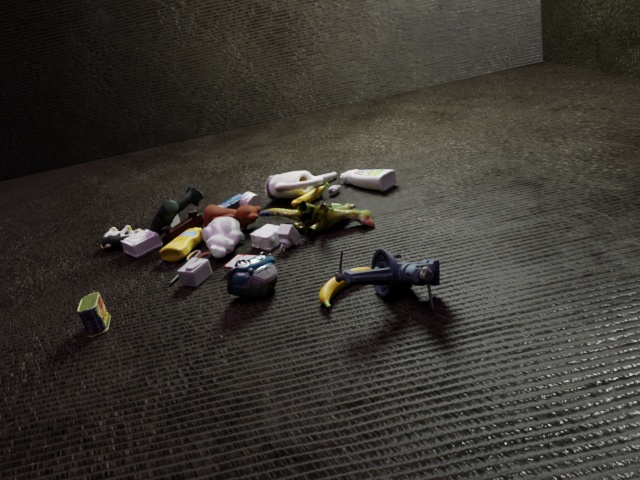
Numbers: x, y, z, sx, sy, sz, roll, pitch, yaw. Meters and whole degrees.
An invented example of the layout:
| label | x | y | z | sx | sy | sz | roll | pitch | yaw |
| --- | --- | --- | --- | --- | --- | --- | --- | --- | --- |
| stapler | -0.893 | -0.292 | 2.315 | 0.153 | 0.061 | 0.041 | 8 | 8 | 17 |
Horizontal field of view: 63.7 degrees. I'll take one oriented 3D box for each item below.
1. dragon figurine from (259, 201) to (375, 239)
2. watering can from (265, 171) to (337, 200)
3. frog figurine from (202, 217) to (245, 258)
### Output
| label | x | y | z | sx | sy | sz | roll | pitch | yaw |
| --- | --- | --- | --- | --- | --- | --- | --- | --- | --- |
| dragon figurine | 0.005 | -0.089 | 1.778 | 0.412 | 0.121 | 0.244 | 13 | 17 | 40 |
| watering can | -0.081 | -0.230 | 2.094 | 0.224 | 0.103 | 0.351 | -4 | 11 | 27 |
| frog figurine | -0.331 | -0.009 | 1.709 | 0.137 | 0.121 | 0.161 | 14 | 18 | 11 |
